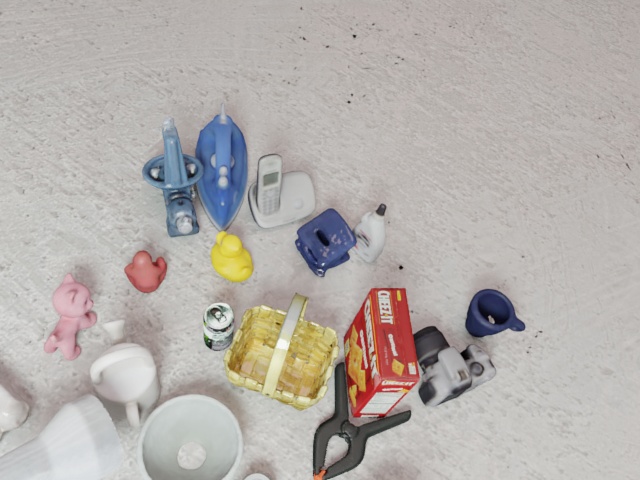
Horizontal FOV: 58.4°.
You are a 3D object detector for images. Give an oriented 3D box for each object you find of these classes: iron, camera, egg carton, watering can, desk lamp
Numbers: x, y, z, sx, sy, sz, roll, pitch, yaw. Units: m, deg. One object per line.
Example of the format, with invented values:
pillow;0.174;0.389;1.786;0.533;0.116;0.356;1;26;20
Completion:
iron;-0.207;-0.160;1.219;0.119;0.141;0.258;0;58;-12
camera;0.244;0.227;1.093;0.143;0.101;0.136;-16;62;-21
egg carton;-0.547;0.266;0.916;0.150;0.069;0.107;37;58;12
watering can;-0.318;0.212;0.925;0.101;0.194;0.172;-34;70;-28
desk lamp;-0.386;0.332;0.821;0.204;0.213;0.117;-29;68;-26

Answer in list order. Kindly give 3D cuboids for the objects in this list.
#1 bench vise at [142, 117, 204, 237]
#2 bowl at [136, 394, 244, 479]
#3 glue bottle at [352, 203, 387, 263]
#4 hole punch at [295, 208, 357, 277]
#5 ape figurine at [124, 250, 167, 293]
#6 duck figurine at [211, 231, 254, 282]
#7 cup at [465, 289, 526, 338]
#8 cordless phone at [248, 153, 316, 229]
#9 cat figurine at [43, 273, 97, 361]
bench vise;-0.273;-0.123;1.133;0.122;0.220;0.207;-27;67;-26
bowl;-0.211;0.344;0.935;0.167;0.075;0.167;6;57;-9
glue bottle;0.108;-0.023;1.180;0.078;0.173;0.037;43;59;16
hole punch;0.011;0.004;1.191;0.101;0.091;0.108;-25;66;-25
ape figurine;-0.332;0.053;1.085;0.078;0.092;0.076;3;57;-10
duck figurine;-0.173;0.028;1.139;0.078;0.086;0.104;-32;69;-27
cup;0.346;0.164;1.158;0.117;0.095;0.092;27;56;6
cordless phone;-0.074;-0.115;1.192;0.148;0.185;0.094;-20;64;-23
cat figurine;-0.438;0.129;0.998;0.067;0.118;0.128;14;56;-2
